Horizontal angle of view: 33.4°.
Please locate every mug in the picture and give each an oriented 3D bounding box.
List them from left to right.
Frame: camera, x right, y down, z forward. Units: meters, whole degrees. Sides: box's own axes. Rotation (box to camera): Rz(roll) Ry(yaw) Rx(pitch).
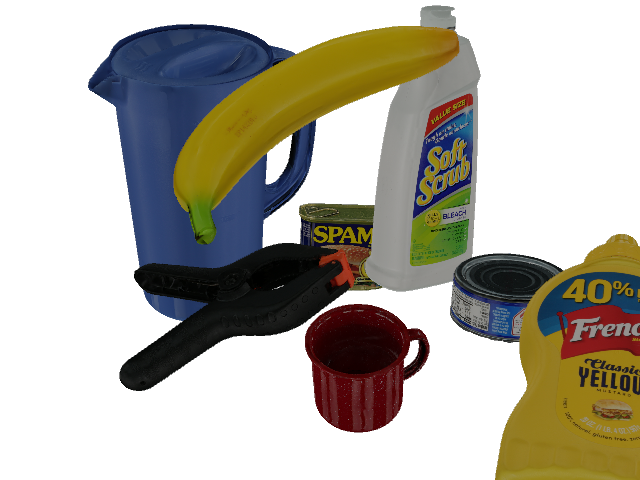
[{"bbox_3d":[0.045,0.114,0.966,0.117,0.081,0.093,-18,42,-18],"label":"mug"}]

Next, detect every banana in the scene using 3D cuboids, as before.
[{"bbox_3d":[-0.012,-0.068,0.574,0.070,0.197,0.037,38,-26,24],"label":"banana"}]

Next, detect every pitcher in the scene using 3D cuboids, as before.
[{"bbox_3d":[-0.096,-0.056,0.921,0.149,0.243,0.144,15,35,21],"label":"pitcher"}]

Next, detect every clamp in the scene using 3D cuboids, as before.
[{"bbox_3d":[-0.063,0.048,0.740,0.172,0.120,0.039,-12,-46,17],"label":"clamp"}]

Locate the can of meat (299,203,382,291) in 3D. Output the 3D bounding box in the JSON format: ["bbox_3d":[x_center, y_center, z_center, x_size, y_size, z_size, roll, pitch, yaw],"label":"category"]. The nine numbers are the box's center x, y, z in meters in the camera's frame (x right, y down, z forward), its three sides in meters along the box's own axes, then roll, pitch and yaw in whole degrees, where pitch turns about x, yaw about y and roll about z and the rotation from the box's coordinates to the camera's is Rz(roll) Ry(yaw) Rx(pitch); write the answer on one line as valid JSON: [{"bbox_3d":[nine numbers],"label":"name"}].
[{"bbox_3d":[0.026,0.008,1.173,0.102,0.084,0.057,2,18,-2],"label":"can of meat"}]

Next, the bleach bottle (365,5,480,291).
[{"bbox_3d":[0.095,-0.084,0.972,0.102,0.251,0.068,-11,23,-27],"label":"bleach bottle"}]

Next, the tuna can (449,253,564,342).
[{"bbox_3d":[0.138,0.040,0.775,0.086,0.034,0.086,1,22,-1],"label":"tuna can"}]

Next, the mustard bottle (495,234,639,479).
[{"bbox_3d":[0.149,0.064,0.547,0.096,0.058,0.191,7,42,14],"label":"mustard bottle"}]
